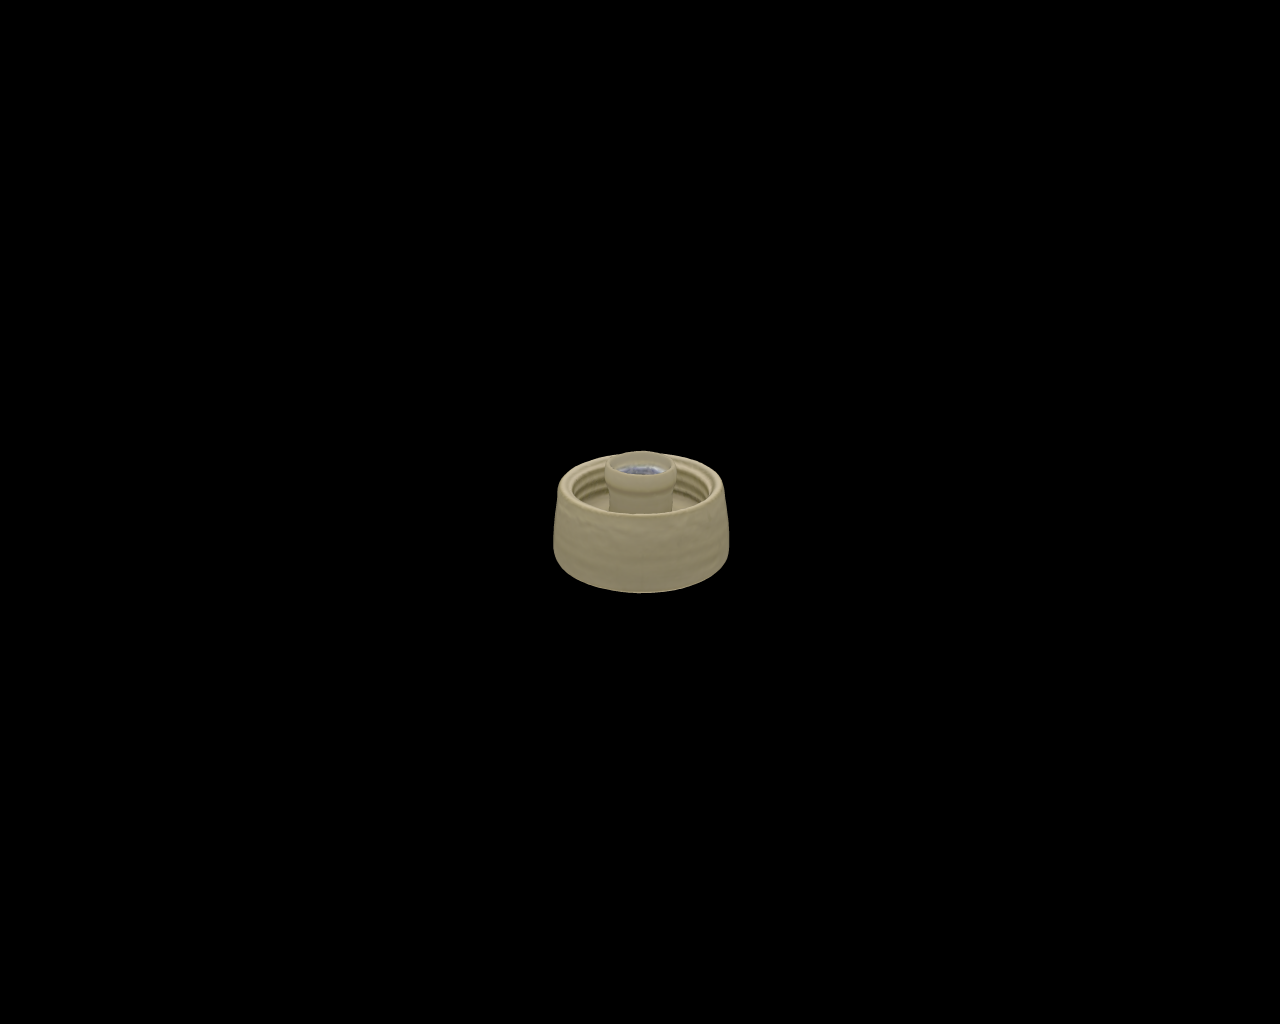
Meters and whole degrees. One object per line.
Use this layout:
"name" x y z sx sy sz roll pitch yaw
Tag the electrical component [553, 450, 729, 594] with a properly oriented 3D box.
"electrical component" 0.001 -0.003 0.650 0.108 0.060 0.108 0 25 0
